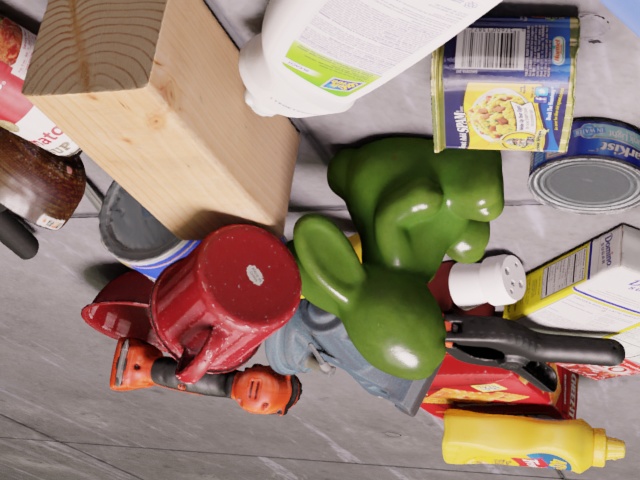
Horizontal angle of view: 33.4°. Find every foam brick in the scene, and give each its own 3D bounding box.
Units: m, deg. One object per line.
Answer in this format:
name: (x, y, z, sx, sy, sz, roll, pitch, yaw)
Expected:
foam brick: (0.125, 0.060, 1.010, 0.053, 0.051, 0.078, -12, 149, 40)

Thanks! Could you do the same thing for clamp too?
clamp: (0.180, 0.105, 0.990, 0.171, 0.039, 0.120, 14, 148, -9)
clamp: (-0.321, -0.037, 0.981, 0.164, 0.036, 0.210, 19, 155, -22)

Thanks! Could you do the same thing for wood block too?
wood block: (-0.096, -0.082, 0.718, 0.090, 0.091, 0.206, 0, 155, 22)

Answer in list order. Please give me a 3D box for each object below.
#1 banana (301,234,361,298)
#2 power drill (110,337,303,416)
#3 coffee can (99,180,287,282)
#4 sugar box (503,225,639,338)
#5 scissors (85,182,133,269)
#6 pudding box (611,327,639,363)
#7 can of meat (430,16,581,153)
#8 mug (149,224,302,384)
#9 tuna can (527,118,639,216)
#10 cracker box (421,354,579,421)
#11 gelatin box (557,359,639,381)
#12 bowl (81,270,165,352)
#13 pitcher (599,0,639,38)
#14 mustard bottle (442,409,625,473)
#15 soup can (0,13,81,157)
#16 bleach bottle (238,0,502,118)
banana: (-0.016, 0.017, 0.880, 0.197, 0.070, 0.037, 8, -159, -48)
power drill: (-0.115, 0.146, 1.136, 0.188, 0.057, 0.184, 8, 172, 9)
coffee can: (-0.101, -0.001, 0.893, 0.103, 0.103, 0.140, -3, 154, 28)
sugar box: (0.247, 0.045, 0.937, 0.093, 0.048, 0.176, 19, 152, -18)
scissors: (-0.203, -0.018, 0.997, 0.096, 0.016, 0.201, 15, 152, 45)
pudding box: (0.314, 0.082, 1.005, 0.090, 0.039, 0.114, 18, 154, -18)
can of meat: (0.112, -0.094, 0.651, 0.084, 0.057, 0.102, 3, 157, 9)
mug: (-0.069, 0.048, 0.751, 0.093, 0.117, 0.082, 34, 145, -11)
tuna can: (0.190, -0.050, 0.750, 0.086, 0.033, 0.086, 8, 157, 3)
cracker box: (0.175, 0.152, 1.179, 0.164, 0.072, 0.213, -4, 154, 31)
gelatin box: (0.288, 0.118, 1.108, 0.089, 0.030, 0.073, 24, 153, -31)
bowl: (-0.173, 0.073, 1.154, 0.162, 0.055, 0.162, 8, 157, 3)
pitcher: (0.150, -0.152, 0.415, 0.242, 0.145, 0.149, 28, 120, -30)
mustard bottle: (0.230, 0.219, 1.153, 0.192, 0.058, 0.096, 2, 159, 11)
soup can: (-0.203, -0.108, 0.730, 0.069, 0.068, 0.102, -12, 150, 41)
bleach bottle: (0.011, -0.129, 0.605, 0.102, 0.068, 0.251, 23, 157, -20)
